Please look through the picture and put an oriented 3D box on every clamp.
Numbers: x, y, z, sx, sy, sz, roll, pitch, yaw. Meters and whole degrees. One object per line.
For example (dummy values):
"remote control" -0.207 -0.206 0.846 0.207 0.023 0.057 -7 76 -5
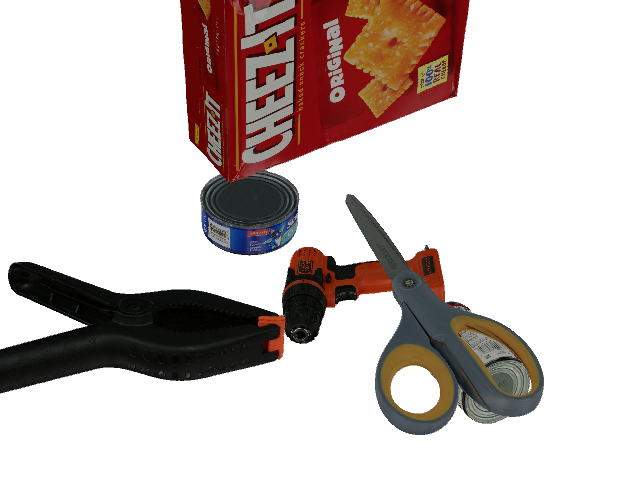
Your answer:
"clamp" -0.131 0.056 0.722 0.210 0.036 0.164 0 24 -9

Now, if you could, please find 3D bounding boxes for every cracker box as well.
"cracker box" 0.009 -0.153 0.778 0.213 0.164 0.072 -24 49 -25

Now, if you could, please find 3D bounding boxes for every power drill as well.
"power drill" 0.049 0.060 1.242 0.187 0.057 0.184 -1 28 3

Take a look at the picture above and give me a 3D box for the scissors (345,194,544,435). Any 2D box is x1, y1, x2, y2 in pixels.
"scissors" 0.040 0.041 0.609 0.096 0.016 0.202 -28 45 -23

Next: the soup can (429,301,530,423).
"soup can" 0.133 0.108 0.954 0.068 0.068 0.102 0 25 -25

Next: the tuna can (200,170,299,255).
"tuna can" -0.062 -0.025 0.932 0.086 0.034 0.086 2 38 -2
